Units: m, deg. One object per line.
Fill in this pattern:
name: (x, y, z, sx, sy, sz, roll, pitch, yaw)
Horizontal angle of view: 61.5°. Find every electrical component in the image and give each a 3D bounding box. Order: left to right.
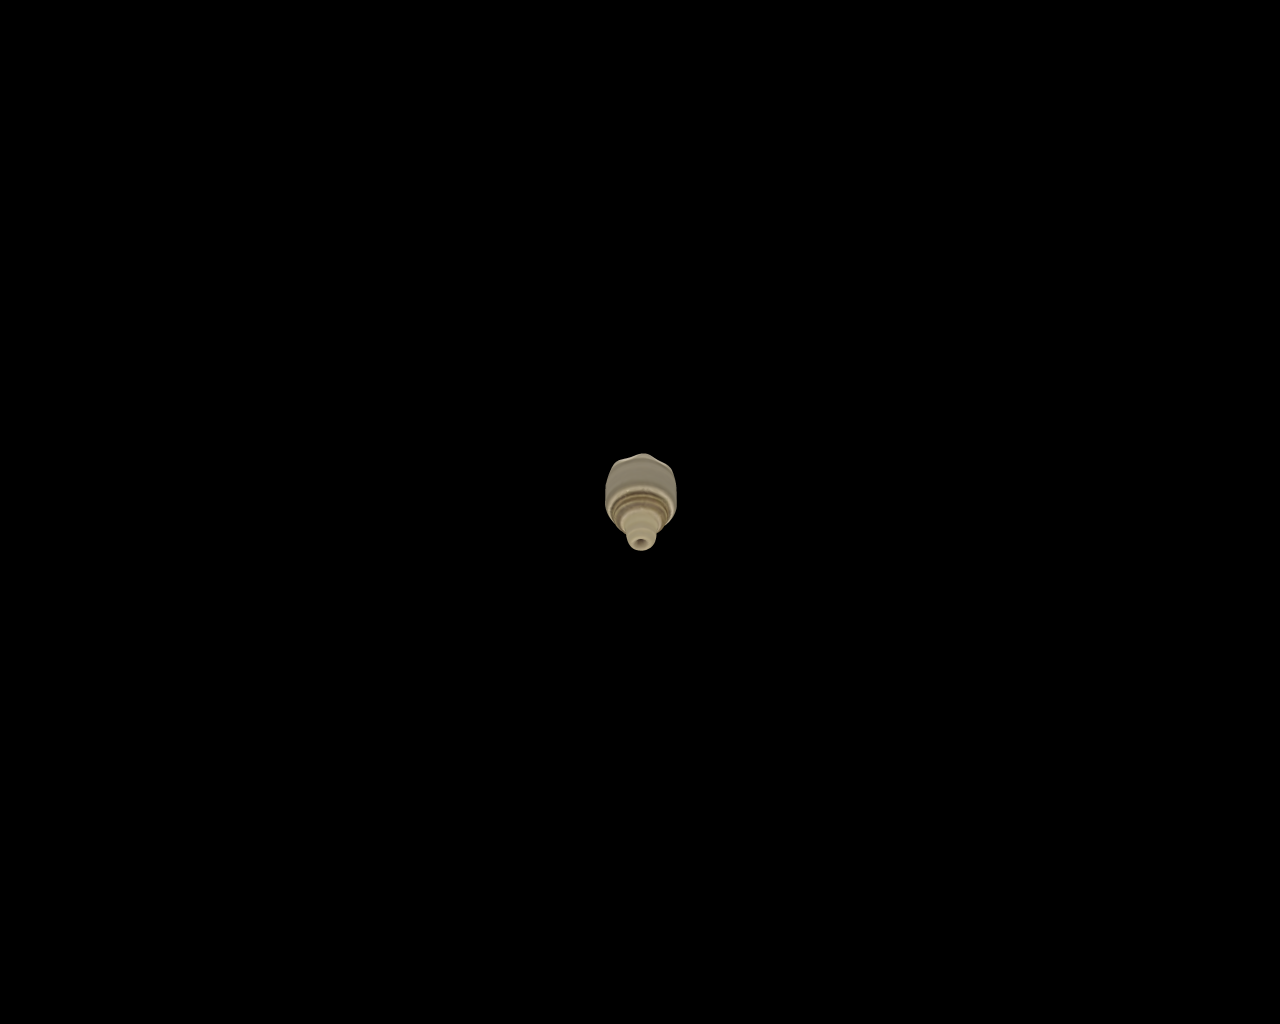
electrical component: (0.001, -0.003, 0.650, 0.043, 0.062, 0.043, 0, -44, 0)
